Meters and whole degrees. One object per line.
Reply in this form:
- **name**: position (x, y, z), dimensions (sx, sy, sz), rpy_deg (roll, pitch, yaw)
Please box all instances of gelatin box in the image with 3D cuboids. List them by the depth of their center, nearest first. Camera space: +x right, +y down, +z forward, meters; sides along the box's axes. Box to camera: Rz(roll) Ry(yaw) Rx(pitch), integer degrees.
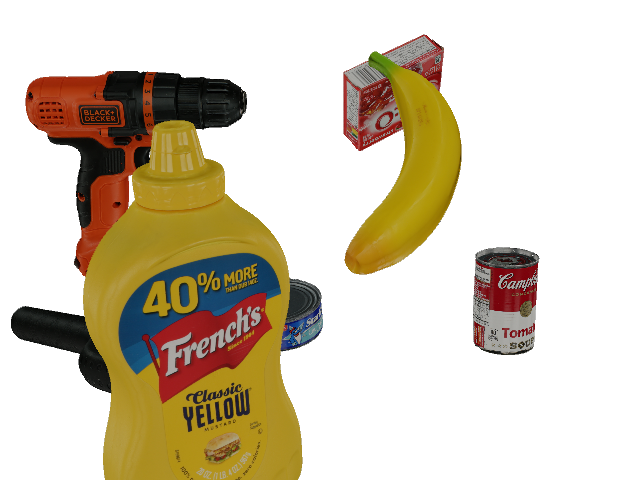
- **gelatin box**: position (0.063, -0.126, 0.915), dimensions (0.089, 0.030, 0.073), rpy_deg (-28, -34, -20)

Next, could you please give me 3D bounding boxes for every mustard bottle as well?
- **mustard bottle**: position (-0.060, 0.039, 0.498), dimensions (0.096, 0.192, 0.058), rpy_deg (-12, 23, -24)

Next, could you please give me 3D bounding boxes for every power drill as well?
- **power drill**: position (-0.152, -0.057, 0.927), dimensions (0.184, 0.188, 0.057), rpy_deg (1, 29, 4)

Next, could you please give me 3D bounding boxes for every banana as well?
- **banana**: position (0.058, -0.048, 0.698), dimensions (0.069, 0.197, 0.037), rpy_deg (6, -42, 2)

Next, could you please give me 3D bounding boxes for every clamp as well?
- **clamp**: position (-0.121, 0.071, 0.770), dimensions (0.164, 0.036, 0.210), rpy_deg (-10, 15, -26)

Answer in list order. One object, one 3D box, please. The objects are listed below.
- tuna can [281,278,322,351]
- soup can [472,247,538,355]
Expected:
- **tuna can**: position (-0.040, 0.070, 1.002), dimensions (0.086, 0.034, 0.086), rpy_deg (-4, 25, 2)
- **soup can**: position (0.201, 0.066, 1.161), dimensions (0.068, 0.102, 0.068), rpy_deg (0, 16, 0)
